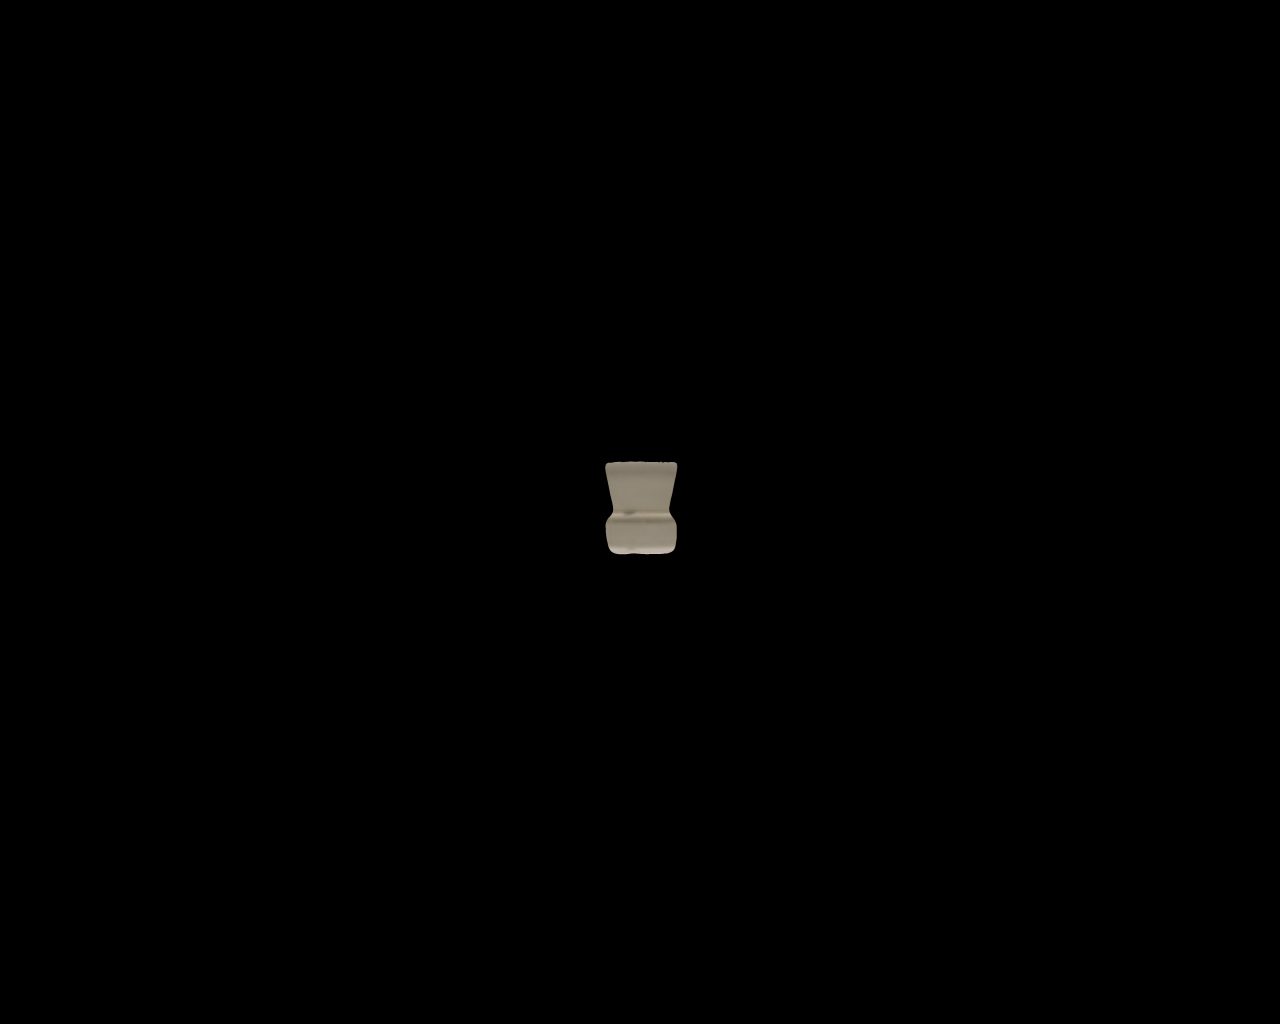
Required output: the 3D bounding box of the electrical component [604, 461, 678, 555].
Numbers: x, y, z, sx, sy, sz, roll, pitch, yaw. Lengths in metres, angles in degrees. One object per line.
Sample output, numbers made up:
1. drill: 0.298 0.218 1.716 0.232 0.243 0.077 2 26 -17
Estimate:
1. electrical component: 0.001 -0.003 0.650 0.045 0.055 0.045 0 0 0
